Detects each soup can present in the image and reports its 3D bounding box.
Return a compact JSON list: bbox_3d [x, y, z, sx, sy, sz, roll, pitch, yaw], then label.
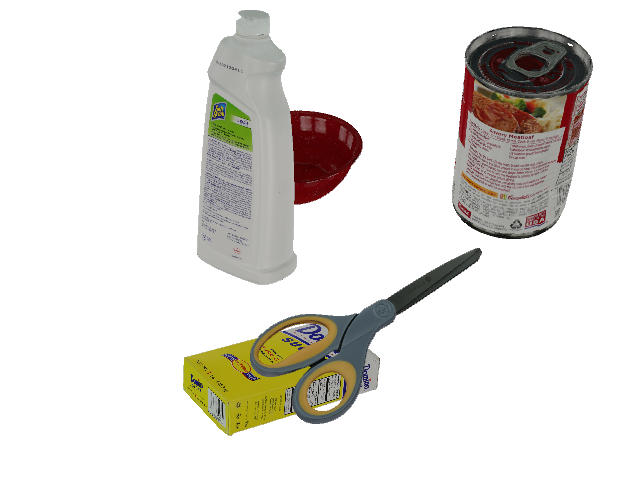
[{"bbox_3d":[0.112,-0.060,0.605,0.068,0.102,0.068,0,42,0],"label":"soup can"}]

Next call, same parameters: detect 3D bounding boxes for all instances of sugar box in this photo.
[{"bbox_3d":[-0.038,0.132,1.064,0.175,0.048,0.093,-15,32,-31],"label":"sugar box"}]

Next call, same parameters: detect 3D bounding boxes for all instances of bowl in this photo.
[{"bbox_3d":[-0.031,-0.090,1.251,0.162,0.055,0.162,-2,36,1],"label":"bowl"}]

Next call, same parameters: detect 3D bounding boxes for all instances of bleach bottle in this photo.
[{"bbox_3d":[-0.064,-0.090,1.014,0.103,0.251,0.067,21,29,29],"label":"bleach bottle"}]

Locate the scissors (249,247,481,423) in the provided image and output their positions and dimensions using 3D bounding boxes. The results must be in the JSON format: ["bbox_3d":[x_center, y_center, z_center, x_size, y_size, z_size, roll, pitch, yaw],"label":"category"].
[{"bbox_3d":[0.047,0.075,0.813,0.201,0.096,0.016,-17,-26,-8],"label":"scissors"}]
